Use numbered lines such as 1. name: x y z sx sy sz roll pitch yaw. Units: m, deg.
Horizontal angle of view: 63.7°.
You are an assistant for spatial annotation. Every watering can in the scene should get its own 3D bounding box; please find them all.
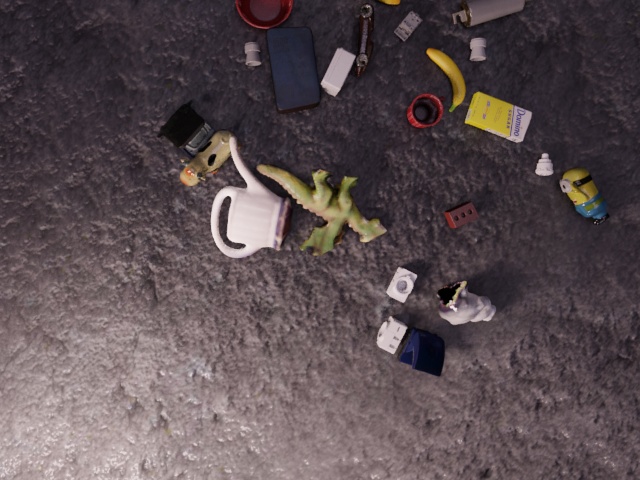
1. watering can: -0.185 -0.103 1.438 0.224 0.105 0.342 11 108 -3

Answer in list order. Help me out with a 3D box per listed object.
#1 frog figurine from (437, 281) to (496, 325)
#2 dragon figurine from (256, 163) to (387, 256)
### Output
1. frog figurine: 0.430 0.204 1.498 0.158 0.125 0.135 39 123 -13
2. dragon figurine: 0.004 -0.072 1.433 0.410 0.123 0.242 6 95 -22
